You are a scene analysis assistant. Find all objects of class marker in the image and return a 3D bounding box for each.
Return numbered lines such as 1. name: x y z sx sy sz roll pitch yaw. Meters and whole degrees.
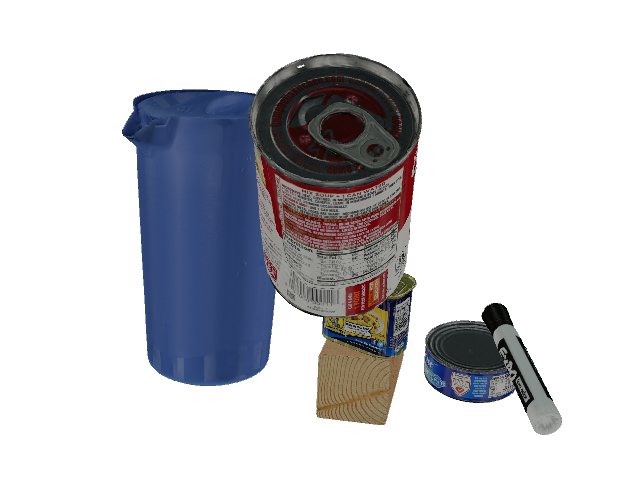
1. marker: 0.132 0.081 0.711 0.020 0.020 0.121 0 33 -10

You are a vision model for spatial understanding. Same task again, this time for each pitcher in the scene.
1. pitcher: -0.085 -0.006 0.920 0.149 0.243 0.145 4 18 2

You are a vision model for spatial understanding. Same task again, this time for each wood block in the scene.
1. wood block: 0.058 0.155 1.411 0.091 0.090 0.206 5 18 9

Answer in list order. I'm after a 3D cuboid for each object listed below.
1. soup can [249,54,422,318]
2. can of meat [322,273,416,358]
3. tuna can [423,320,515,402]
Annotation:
1. soup can: 0.007 -0.019 0.457 0.068 0.068 0.102 0 -35 1
2. can of meat: 0.051 0.074 1.174 0.102 0.084 0.057 19 30 29
3. tuna can: 0.133 0.105 0.935 0.086 0.034 0.086 2 26 -1
